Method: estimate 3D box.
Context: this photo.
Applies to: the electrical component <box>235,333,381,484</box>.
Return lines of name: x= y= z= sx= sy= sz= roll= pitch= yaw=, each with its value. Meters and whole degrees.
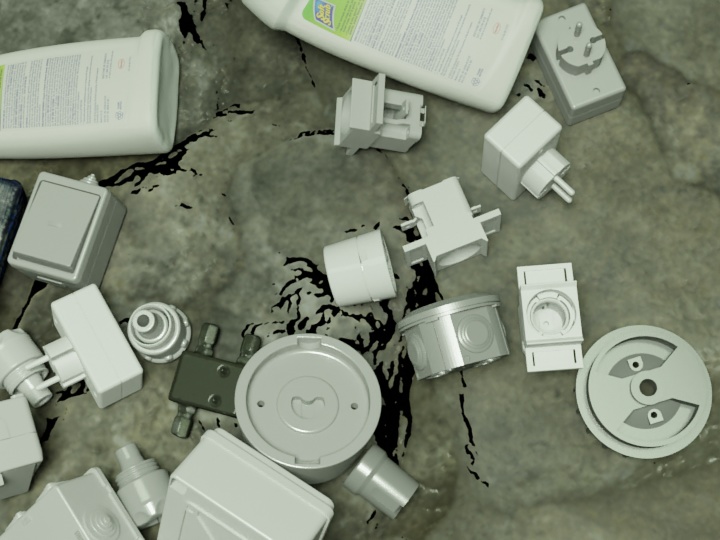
electrical component: x=-0.040 y=0.109 z=0.815 sx=0.108 sy=0.060 sz=0.108 roll=3 pitch=59 yaw=-4

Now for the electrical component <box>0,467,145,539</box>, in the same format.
electrical component: x=-0.213 y=0.209 z=0.797 sx=0.100 sy=0.048 sz=0.099 roll=-42 pitch=75 yaw=23

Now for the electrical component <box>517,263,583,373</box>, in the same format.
electrical component: x=0.143 y=0.039 z=0.821 sx=0.042 sy=0.063 sz=0.081 roll=-4 pitch=76 yaw=2

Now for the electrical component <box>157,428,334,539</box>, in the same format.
electrical component: x=-0.085 y=0.185 z=0.776 sx=0.109 sy=0.108 sz=0.056 roll=31 pitch=46 yaw=11

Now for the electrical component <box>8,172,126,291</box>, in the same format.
electrical component: x=-0.235 y=-0.036 z=0.871 sx=0.062 sy=0.061 sz=0.096 roll=15 pitch=78 yaw=8

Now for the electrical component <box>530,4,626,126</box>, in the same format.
electrical component: x=0.176 y=-0.173 z=0.863 sx=0.047 sy=0.075 sz=0.083 roll=-21 pitch=75 yaw=-1

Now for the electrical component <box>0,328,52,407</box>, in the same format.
electrical component: x=-0.269 y=0.080 z=0.854 sx=0.043 sy=0.043 sz=0.062 roll=-40 pitch=78 yaw=-5

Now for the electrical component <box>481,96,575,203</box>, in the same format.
electrical component: x=0.138 y=-0.081 z=0.840 sx=0.047 sy=0.083 sz=0.076 roll=-44 pitch=77 yaw=-6

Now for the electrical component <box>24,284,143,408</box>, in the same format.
electrical component: x=-0.223 y=0.068 z=0.841 sx=0.076 sy=0.047 sz=0.083 roll=-27 pitch=75 yaw=-21

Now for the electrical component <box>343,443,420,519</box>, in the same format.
electrical component: x=0.017 y=0.161 z=0.814 sx=0.046 sy=0.040 sz=0.040 roll=37 pitch=82 yaw=7

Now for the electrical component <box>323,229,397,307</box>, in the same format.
electrical component: x=0.000 y=0.000 z=0.847 sx=0.047 sy=0.055 sz=0.055 roll=-14 pitch=76 yaw=5

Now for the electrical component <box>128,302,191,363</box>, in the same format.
electrical component: x=-0.162 y=0.046 z=0.844 sx=0.048 sy=0.062 sz=0.048 roll=-1 pitch=76 yaw=4

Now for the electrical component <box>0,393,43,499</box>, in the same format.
electrical component: x=-0.283 y=0.142 z=0.818 sx=0.062 sy=0.096 sz=0.061 roll=-13 pitch=74 yaw=-29

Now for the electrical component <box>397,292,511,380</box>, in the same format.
electrical component: x=0.072 y=0.050 z=0.816 sx=0.080 sy=0.080 sz=0.051 roll=-15 pitch=81 yaw=1

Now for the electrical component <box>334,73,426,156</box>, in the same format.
electrical component: x=0.016 y=-0.122 z=0.868 sx=0.064 sy=0.081 sz=0.042 roll=8 pitch=76 yaw=-16

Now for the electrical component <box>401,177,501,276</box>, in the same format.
electrical component: x=0.069 y=-0.036 z=0.856 sx=0.081 sy=0.042 sz=0.063 roll=-21 pitch=74 yaw=-1

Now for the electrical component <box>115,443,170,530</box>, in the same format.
electrical component: x=-0.168 y=0.164 z=0.826 sx=0.043 sy=0.043 sz=0.062 roll=-29 pitch=74 yaw=-3
